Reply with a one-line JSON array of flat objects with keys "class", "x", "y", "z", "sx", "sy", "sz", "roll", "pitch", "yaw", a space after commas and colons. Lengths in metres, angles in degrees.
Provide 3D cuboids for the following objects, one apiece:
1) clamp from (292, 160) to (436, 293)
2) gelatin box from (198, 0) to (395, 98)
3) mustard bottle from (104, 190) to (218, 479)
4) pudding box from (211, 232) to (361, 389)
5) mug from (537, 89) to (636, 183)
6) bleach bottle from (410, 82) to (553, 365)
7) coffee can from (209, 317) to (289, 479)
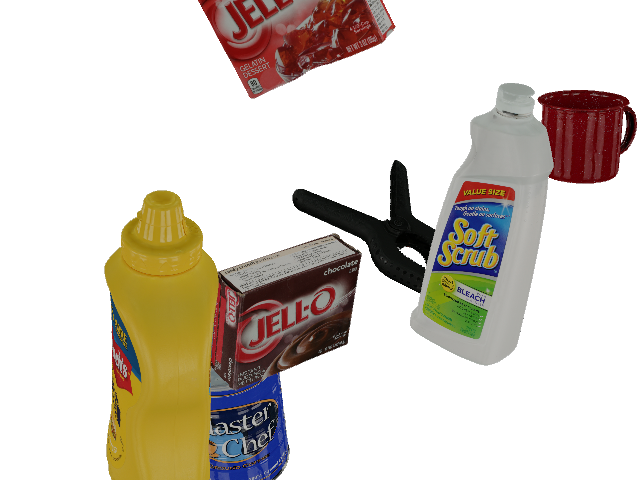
[{"class": "clamp", "x": 0.074, "y": -0.009, "z": 1.239, "sx": 0.164, "sy": 0.210, "sz": 0.036, "roll": -13, "pitch": -39, "yaw": -27}, {"class": "gelatin box", "x": -0.016, "y": -0.126, "z": 0.571, "sx": 0.089, "sy": 0.073, "sz": 0.030, "roll": -18, "pitch": 20, "yaw": 28}, {"class": "mustard bottle", "x": -0.087, "y": 0.058, "z": 0.578, "sx": 0.058, "sy": 0.192, "sz": 0.096, "roll": -4, "pitch": 36, "yaw": -16}, {"class": "pudding box", "x": -0.026, "y": 0.052, "z": 0.804, "sx": 0.113, "sy": 0.090, "sz": 0.039, "roll": -20, "pitch": 43, "yaw": -35}, {"class": "mug", "x": 0.285, "y": -0.111, "z": 1.131, "sx": 0.117, "sy": 0.081, "sz": 0.093, "roll": -12, "pitch": 22, "yaw": -25}, {"class": "bleach bottle", "x": 0.144, "y": -0.018, "z": 0.933, "sx": 0.103, "sy": 0.251, "sz": 0.067, "roll": 27, "pitch": 36, "yaw": 33}, {"class": "coffee can", "x": -0.086, "y": 0.154, "z": 1.004, "sx": 0.103, "sy": 0.140, "sz": 0.103, "roll": -3, "pitch": 35, "yaw": 2}]
